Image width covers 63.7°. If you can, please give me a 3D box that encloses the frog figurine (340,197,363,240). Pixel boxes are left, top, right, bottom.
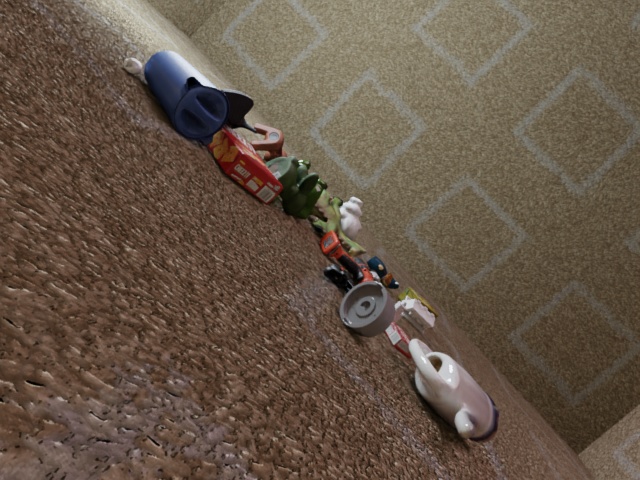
[{"bbox_3d":[0.116,-0.079,1.993,0.135,0.159,0.125,43,10,-32],"label":"frog figurine"}]

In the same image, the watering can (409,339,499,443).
[{"bbox_3d":[0.278,0.330,1.043,0.222,0.103,0.352,45,8,-18],"label":"watering can"}]

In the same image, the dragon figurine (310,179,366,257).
[{"bbox_3d":[0.005,-0.086,1.707,0.406,0.121,0.248,42,17,-24],"label":"dragon figurine"}]
